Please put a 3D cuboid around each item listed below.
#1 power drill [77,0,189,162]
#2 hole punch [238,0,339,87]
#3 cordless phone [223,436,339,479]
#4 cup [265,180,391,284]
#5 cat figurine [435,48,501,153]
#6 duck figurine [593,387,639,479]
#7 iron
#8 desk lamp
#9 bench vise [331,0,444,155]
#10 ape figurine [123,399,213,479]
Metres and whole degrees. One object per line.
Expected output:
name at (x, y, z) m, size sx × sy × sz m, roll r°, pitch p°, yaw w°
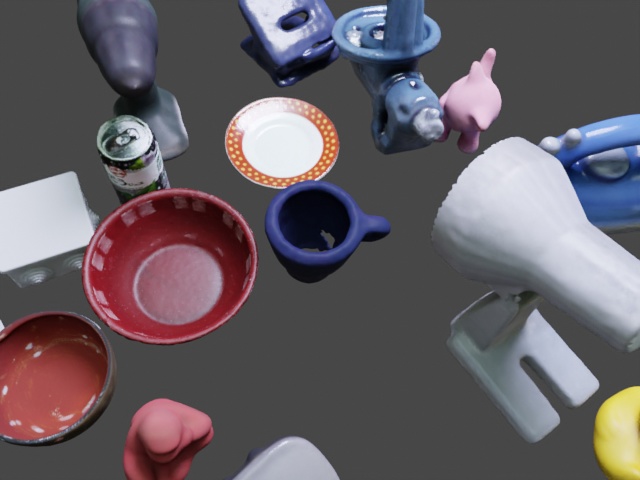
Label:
power drill at (-0.187, -0.173, 0.573) m, size 0.076 × 0.208 × 0.229 m, roll -16°, pitch 65°, yaw -13°
hole punch at (-0.033, -0.260, 0.699) m, size 0.109 × 0.091 × 0.101 m, roll -35°, pitch 70°, yaw -20°
cordless phone at (-0.046, 0.203, 0.401) m, size 0.094 × 0.185 × 0.148 m, roll 40°, pitch 66°, yaw 15°
cup at (0.005, 0.002, 0.563) m, size 0.118 × 0.095 × 0.091 m, roll 0°, pitch 62°, yaw -5°
cat figurine at (0.174, -0.163, 0.652) m, size 0.067 × 0.118 × 0.128 m, roll 24°, pitch 63°, yaw 8°
duck figurine at (0.297, 0.171, 0.506) m, size 0.077 × 0.086 × 0.105 m, roll 34°, pitch 65°, yaw 13°
iron at (0.296, -0.084, 0.609) m, size 0.258 × 0.141 × 0.118 m, roll -7°, pitch 63°, yaw -9°
desk lamp at (0.185, 0.045, 0.490) m, size 0.118 × 0.213 × 0.203 m, roll -32°, pitch 69°, yaw -19°
bench vise at (0.096, -0.214, 0.614) m, size 0.122 × 0.220 × 0.207 m, roll -31°, pitch 69°, yaw -19°
ape figurine at (-0.127, 0.162, 0.468) m, size 0.078 × 0.092 × 0.076 m, roll -18°, pitch 65°, yaw -14°
